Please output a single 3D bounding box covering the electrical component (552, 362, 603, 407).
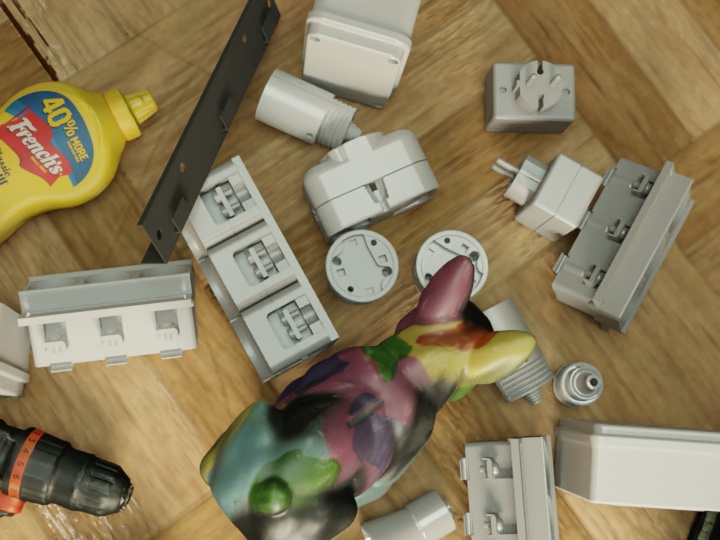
[{"bbox_3d":[0.170,0.087,0.823,0.035,0.061,0.035,1,81,-5],"label":"electrical component"}]

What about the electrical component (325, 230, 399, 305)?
[{"bbox_3d":[0.000,0.000,0.830,0.055,0.047,0.055,1,82,-4],"label":"electrical component"}]

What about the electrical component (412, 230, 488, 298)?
[{"bbox_3d":[0.068,0.000,0.835,0.055,0.047,0.055,1,82,-4],"label":"electrical component"}]

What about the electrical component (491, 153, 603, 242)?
[{"bbox_3d":[0.138,-0.065,0.841,0.077,0.065,0.047,30,81,0],"label":"electrical component"}]

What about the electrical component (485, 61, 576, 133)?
[{"bbox_3d":[0.138,-0.141,0.846,0.066,0.076,0.047,1,82,-4],"label":"electrical component"}]

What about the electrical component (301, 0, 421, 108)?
[{"bbox_3d":[-0.001,-0.175,0.822,0.078,0.113,0.057,16,78,-2],"label":"electrical component"}]

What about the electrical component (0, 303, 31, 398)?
[{"bbox_3d":[-0.284,0.057,0.766,0.078,0.113,0.057,3,79,-4],"label":"electrical component"}]

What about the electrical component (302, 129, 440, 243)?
[{"bbox_3d":[0.006,-0.068,0.837,0.095,0.053,0.059,-24,84,-7],"label":"electrical component"}]

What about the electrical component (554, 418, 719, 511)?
[{"bbox_3d":[0.209,0.143,0.795,0.109,0.108,0.056,5,84,-4],"label":"electrical component"}]

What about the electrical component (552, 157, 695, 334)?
[{"bbox_3d":[0.203,-0.021,0.837,0.063,0.078,0.121,26,80,25],"label":"electrical component"}]

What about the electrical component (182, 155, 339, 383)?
[{"bbox_3d":[-0.081,0.003,0.802,0.062,0.089,0.150,-29,85,-8],"label":"electrical component"}]

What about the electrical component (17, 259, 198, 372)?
[{"bbox_3d":[-0.184,0.034,0.801,0.121,0.078,0.063,-6,104,-5],"label":"electrical component"}]

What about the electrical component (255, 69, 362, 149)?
[{"bbox_3d":[-0.037,-0.122,0.846,0.081,0.043,0.043,24,81,-1],"label":"electrical component"}]

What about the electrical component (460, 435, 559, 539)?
[{"bbox_3d":[0.113,0.187,0.803,0.063,0.079,0.121,-6,82,17],"label":"electrical component"}]

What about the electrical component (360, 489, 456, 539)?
[{"bbox_3d":[0.039,0.194,0.809,0.065,0.044,0.044,-28,85,-12],"label":"electrical component"}]

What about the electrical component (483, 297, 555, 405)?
[{"bbox_3d":[0.117,0.066,0.831,0.043,0.043,0.081,-28,85,-8],"label":"electrical component"}]
